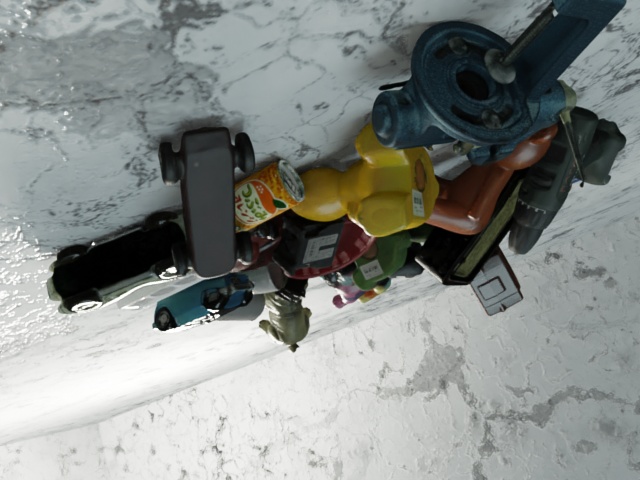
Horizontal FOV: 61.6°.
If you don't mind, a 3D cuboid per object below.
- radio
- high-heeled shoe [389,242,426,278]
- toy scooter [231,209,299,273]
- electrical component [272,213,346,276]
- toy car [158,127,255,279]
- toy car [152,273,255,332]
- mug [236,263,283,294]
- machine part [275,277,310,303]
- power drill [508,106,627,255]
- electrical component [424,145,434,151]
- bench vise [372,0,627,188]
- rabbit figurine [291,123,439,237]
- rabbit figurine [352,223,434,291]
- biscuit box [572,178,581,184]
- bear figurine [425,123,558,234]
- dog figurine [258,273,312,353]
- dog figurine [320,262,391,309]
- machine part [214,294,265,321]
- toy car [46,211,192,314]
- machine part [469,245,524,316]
[{"bbox_3d":[0.263,-0.032,0.893,0.131,0.073,0.229,3,122,-52],"label":"radio"},{"bbox_3d":[0.163,0.045,1.121,0.145,0.086,0.249,-24,-179,-16],"label":"high-heeled shoe"},{"bbox_3d":[-0.084,-0.003,0.733,0.135,0.075,0.183,-27,166,19],"label":"toy scooter"},{"bbox_3d":[-0.001,-0.002,0.715,0.119,0.048,0.074,-8,126,-43],"label":"electrical component"},{"bbox_3d":[-0.114,-0.035,0.549,0.089,0.053,0.202,-10,138,-16],"label":"toy car"},{"bbox_3d":[-0.184,0.072,0.805,0.162,0.103,0.109,-28,167,28],"label":"toy car"},{"bbox_3d":[-0.121,0.054,0.888,0.107,0.081,0.109,-11,167,9],"label":"mug"},{"bbox_3d":[-0.032,0.051,0.935,0.084,0.039,0.139,-26,-153,38],"label":"machine part"},{"bbox_3d":[0.380,-0.100,0.836,0.207,0.086,0.231,-18,129,-34],"label":"power drill"},{"bbox_3d":[0.158,-0.138,0.617,0.102,0.045,0.078,-11,163,-32],"label":"electrical component"},{"bbox_3d":[0.169,-0.139,0.456,0.224,0.129,0.240,1,159,-17],"label":"bench vise"},{"bbox_3d":[0.046,-0.067,0.648,0.173,0.121,0.162,-8,-176,26],"label":"rabbit figurine"},{"bbox_3d":[0.123,-0.011,0.962,0.159,0.121,0.170,-37,177,28],"label":"rabbit figurine"},{"bbox_3d":[0.416,-0.118,0.997,0.203,0.059,0.062,-22,165,7],"label":"biscuit box"},{"bbox_3d":[0.219,-0.104,0.730,0.132,0.120,0.195,22,125,-3],"label":"bear figurine"},{"bbox_3d":[-0.062,0.145,1.113,0.121,0.172,0.190,-27,175,-18],"label":"dog figurine"},{"bbox_3d":[0.084,0.059,1.112,0.191,0.108,0.219,-15,162,-17],"label":"dog figurine"},{"bbox_3d":[-0.173,0.118,1.033,0.079,0.079,0.243,-24,166,13],"label":"machine part"},{"bbox_3d":[-0.231,0.027,0.642,0.202,0.073,0.056,-21,164,3],"label":"toy car"},{"bbox_3d":[0.324,0.036,1.092,0.087,0.200,0.202,-31,-152,12],"label":"machine part"}]
